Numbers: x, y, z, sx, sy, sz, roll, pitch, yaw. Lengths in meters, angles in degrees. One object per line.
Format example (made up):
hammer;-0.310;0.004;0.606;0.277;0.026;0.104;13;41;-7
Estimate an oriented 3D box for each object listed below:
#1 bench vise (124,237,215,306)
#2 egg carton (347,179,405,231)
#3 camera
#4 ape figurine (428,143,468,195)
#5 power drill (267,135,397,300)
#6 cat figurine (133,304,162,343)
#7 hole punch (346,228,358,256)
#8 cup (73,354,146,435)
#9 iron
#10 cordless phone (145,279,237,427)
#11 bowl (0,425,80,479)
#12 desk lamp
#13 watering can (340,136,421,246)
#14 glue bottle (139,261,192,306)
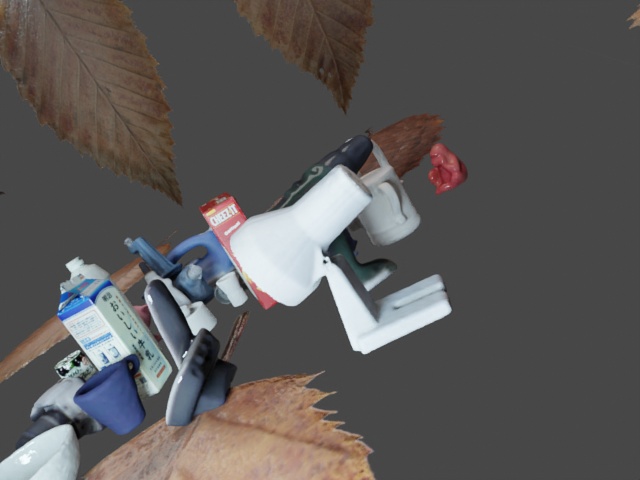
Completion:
bench vise;-0.351;0.069;1.337;0.207;0.220;0.121;-24;15;23
egg carton;0.109;-0.081;1.226;0.150;0.069;0.107;-38;16;-30
camera;-0.439;0.302;0.946;0.142;0.101;0.137;-20;17;37
ape figurine;0.245;-0.146;1.125;0.076;0.092;0.077;-34;14;-13
power drill;0.029;-0.022;0.888;0.230;0.208;0.075;-34;14;-15
cat figurine;-0.407;0.189;1.243;0.127;0.118;0.067;-21;16;33
hole punch;0.010;0.004;1.086;0.108;0.091;0.101;-26;14;18
cup;-0.308;0.244;0.890;0.091;0.095;0.118;-21;17;35
iron;-0.334;0.068;1.470;0.258;0.141;0.118;-32;14;-6
cordless phone;-0.207;0.153;0.808;0.094;0.185;0.147;-29;14;4
bowl;-0.390;0.336;0.777;0.167;0.075;0.167;-29;14;8
desk lamp;0.023;0.028;0.711;0.203;0.214;0.118;-28;14;12
watering can;0.092;-0.094;1.044;0.101;0.194;0.172;-39;16;-30
glue bottle;-0.331;0.118;1.219;0.078;0.173;0.037;-35;15;-17
